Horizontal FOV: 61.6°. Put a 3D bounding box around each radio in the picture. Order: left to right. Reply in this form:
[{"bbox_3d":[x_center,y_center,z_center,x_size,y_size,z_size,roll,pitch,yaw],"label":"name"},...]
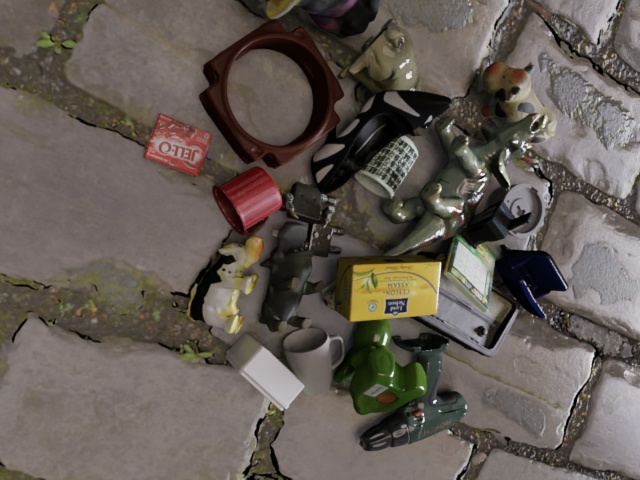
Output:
[{"bbox_3d":[0.270,0.127,1.052,0.229,0.073,0.131,30,82,-20],"label":"radio"}]

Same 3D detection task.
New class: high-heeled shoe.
[{"bbox_3d":[0.095,-0.158,0.893,0.086,0.249,0.145,31,59,-51],"label":"high-heeled shoe"}]

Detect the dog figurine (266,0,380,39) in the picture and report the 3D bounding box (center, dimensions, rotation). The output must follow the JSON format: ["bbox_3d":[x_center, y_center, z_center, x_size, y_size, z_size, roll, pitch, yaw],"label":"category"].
[{"bbox_3d":[-0.015,-0.378,0.832,0.219,0.191,0.109,-32,64,-23],"label":"dog figurine"}]

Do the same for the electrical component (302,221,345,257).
[{"bbox_3d":[-0.002,-0.003,0.963,0.094,0.021,0.063,9,92,-20],"label":"electrical component"}]

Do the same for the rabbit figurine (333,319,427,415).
[{"bbox_3d":[0.102,0.218,0.968,0.121,0.170,0.159,19,129,-20],"label":"rabbit figurine"}]

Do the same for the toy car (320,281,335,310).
[{"bbox_3d":[0.099,0.076,0.981,0.202,0.074,0.056,-23,104,-18],"label":"toy car"}]

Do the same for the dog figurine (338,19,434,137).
[{"bbox_3d":[0.148,-0.267,0.922,0.190,0.172,0.121,41,91,-12],"label":"dog figurine"}]

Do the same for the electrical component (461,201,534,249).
[{"bbox_3d":[0.333,-0.034,1.008,0.047,0.119,0.075,50,52,-9],"label":"electrical component"}]

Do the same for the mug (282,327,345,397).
[{"bbox_3d":[-0.008,0.217,0.957,0.109,0.081,0.107,-18,114,-25],"label":"mug"}]

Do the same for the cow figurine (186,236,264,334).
[{"bbox_3d":[-0.154,0.064,0.886,0.098,0.068,0.167,19,87,6],"label":"cow figurine"}]

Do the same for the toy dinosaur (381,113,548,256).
[{"bbox_3d":[0.250,-0.083,1.007,0.192,0.131,0.404,36,92,-32],"label":"toy dinosaur"}]

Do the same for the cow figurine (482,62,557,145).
[{"bbox_3d":[0.382,-0.262,1.032,0.194,0.127,0.085,39,78,-22],"label":"cow figurine"}]

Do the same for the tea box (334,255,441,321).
[{"bbox_3d":[0.114,0.078,0.910,0.170,0.068,0.098,-3,101,-23],"label":"tea box"}]

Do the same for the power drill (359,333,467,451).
[{"bbox_3d":[0.180,0.289,1.031,0.232,0.086,0.207,-3,93,-23],"label":"power drill"}]

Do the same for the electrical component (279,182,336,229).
[{"bbox_3d":[-0.020,-0.059,0.926,0.102,0.045,0.078,22,68,-18],"label":"electrical component"}]

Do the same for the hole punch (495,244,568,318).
[{"bbox_3d":[0.412,0.086,1.080,0.092,0.116,0.142,-48,111,-18],"label":"hole punch"}]

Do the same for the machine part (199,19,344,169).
[{"bbox_3d":[-0.077,-0.235,0.879,0.201,0.087,0.201,-38,106,-13],"label":"machine part"}]

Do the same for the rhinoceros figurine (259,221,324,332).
[{"bbox_3d":[-0.053,0.064,0.909,0.073,0.112,0.190,1,107,-37],"label":"rhinoceros figurine"}]
